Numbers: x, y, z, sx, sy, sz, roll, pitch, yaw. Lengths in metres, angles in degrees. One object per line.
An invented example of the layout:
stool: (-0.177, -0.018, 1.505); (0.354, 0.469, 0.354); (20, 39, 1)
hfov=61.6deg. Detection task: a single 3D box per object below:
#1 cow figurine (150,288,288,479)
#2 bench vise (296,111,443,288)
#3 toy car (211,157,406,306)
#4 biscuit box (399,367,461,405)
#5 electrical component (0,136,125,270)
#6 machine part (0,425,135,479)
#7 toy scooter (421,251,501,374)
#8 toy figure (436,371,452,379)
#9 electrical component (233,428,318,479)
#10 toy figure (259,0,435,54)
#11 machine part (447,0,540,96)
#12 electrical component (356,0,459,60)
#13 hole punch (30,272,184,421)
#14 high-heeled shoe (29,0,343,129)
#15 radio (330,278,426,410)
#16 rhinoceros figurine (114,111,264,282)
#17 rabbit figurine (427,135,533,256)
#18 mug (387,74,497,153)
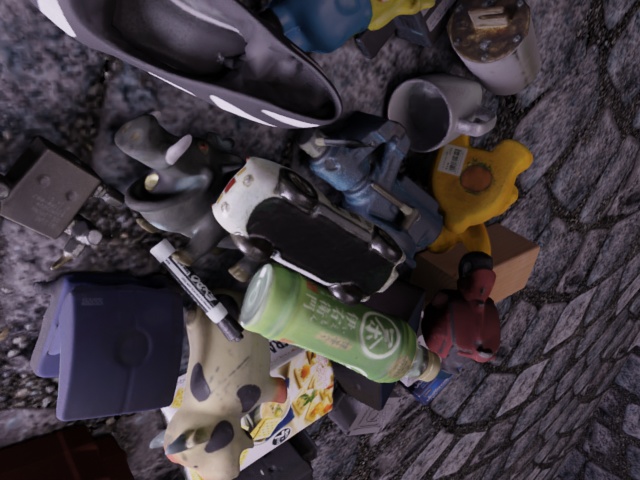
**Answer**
cow figurine: (-0.103, 0.147, 0.552); (0.127, 0.085, 0.195); (4, 79, -32)
bench vise: (0.031, -0.010, 0.591); (0.223, 0.129, 0.240); (32, 91, -48)
toy car: (-0.001, -0.001, 0.478); (0.201, 0.056, 0.073); (29, 108, -38)
biscuit box: (0.237, 0.212, 1.002); (0.202, 0.063, 0.059); (-45, 140, -9)
electrical component: (-0.204, -0.028, 0.403); (0.078, 0.045, 0.102); (-46, 141, -5)
machine part: (-0.294, 0.302, 0.539); (0.201, 0.087, 0.201); (-8, 123, -40)
toy scooter: (0.184, 0.115, 0.692); (0.075, 0.135, 0.183); (7, 138, -7)
toy figure: (0.209, 0.161, 0.919); (0.064, 0.058, 0.154); (-25, 118, -46)
electrical component: (-0.073, 0.303, 0.732); (0.134, 0.115, 0.058); (-26, 138, -29)
toy figure: (0.024, -0.218, 0.452); (0.180, 0.089, 0.082); (-36, 154, -5)
machine part: (0.195, -0.210, 0.586); (0.243, 0.079, 0.079); (-9, 127, -64)
electrical component: (0.091, -0.230, 0.532); (0.119, 0.048, 0.074); (-50, 141, -5)
hole punch: (-0.184, 0.094, 0.486); (0.142, 0.092, 0.115); (8, 109, -43)
high-heeled shoe: (-0.093, -0.140, 0.345); (0.248, 0.145, 0.086); (17, 106, -51)
radio: (0.080, 0.141, 0.724); (0.131, 0.073, 0.229); (-59, 163, -21)
rhinoceros figurine: (-0.101, -0.036, 0.475); (0.112, 0.073, 0.190); (-51, 141, 2)
rabbit figurine: (0.206, -0.054, 0.717); (0.173, 0.122, 0.162); (13, 85, -76)
mug: (0.149, -0.150, 0.610); (0.107, 0.110, 0.080); (-33, 133, -42)
